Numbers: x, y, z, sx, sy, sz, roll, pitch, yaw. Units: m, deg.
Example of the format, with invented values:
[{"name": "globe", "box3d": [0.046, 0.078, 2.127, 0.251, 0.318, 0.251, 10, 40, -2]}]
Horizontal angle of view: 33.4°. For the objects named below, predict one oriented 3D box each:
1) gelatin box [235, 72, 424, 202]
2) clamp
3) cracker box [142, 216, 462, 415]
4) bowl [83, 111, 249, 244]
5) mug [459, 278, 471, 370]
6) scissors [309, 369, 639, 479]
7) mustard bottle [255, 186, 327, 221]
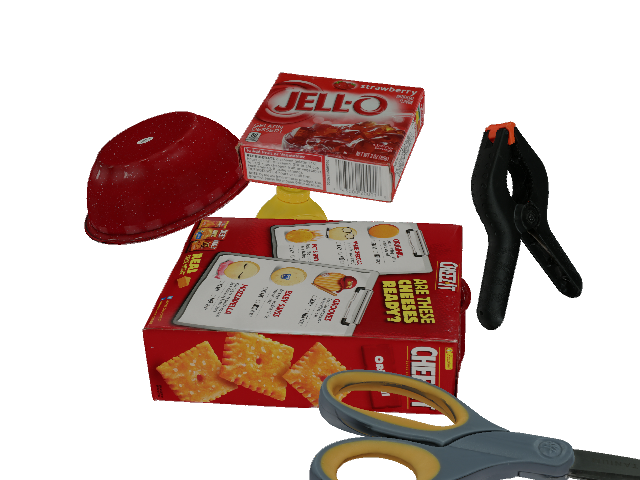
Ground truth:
[{"name": "gelatin box", "box3d": [0.007, -0.060, 0.597, 0.089, 0.030, 0.073, 10, 44, 16]}, {"name": "clamp", "box3d": [0.160, -0.010, 0.901, 0.120, 0.171, 0.039, -28, 11, -40]}, {"name": "cracker box", "box3d": [-0.004, 0.051, 0.786, 0.214, 0.072, 0.164, 2, 30, 8]}, {"name": "bowl", "box3d": [-0.136, -0.063, 0.902, 0.162, 0.055, 0.162, -17, 28, 10]}, {"name": "mug", "box3d": [0.111, 0.092, 1.077, 0.093, 0.081, 0.117, -18, 38, -16]}, {"name": "scissors", "box3d": [0.083, 0.101, 0.449, 0.202, 0.016, 0.096, 16, 33, 23]}, {"name": "mustard bottle", "box3d": [-0.038, 0.002, 1.323, 0.096, 0.192, 0.058, -7, 29, -22]}]
